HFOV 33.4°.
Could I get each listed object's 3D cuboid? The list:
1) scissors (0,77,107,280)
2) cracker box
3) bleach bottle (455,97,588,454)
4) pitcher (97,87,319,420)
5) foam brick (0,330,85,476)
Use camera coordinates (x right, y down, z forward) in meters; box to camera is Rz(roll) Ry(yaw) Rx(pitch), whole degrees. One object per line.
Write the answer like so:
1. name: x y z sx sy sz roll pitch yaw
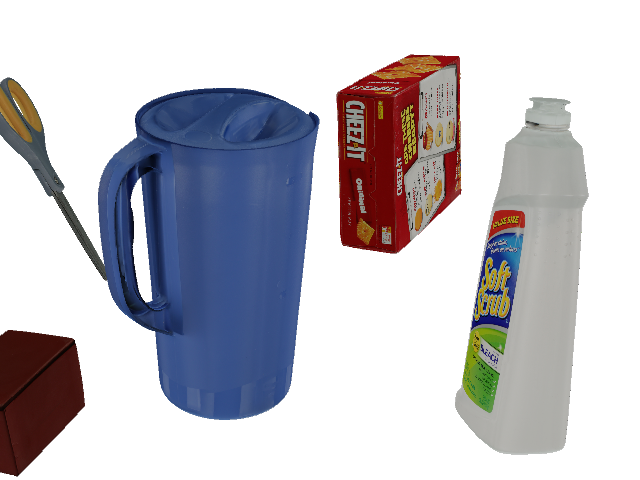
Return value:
1. scissors: -0.238 -0.064 0.939 0.016 0.201 0.096 -27 24 9
2. cracker box: 0.087 -0.100 1.138 0.072 0.164 0.213 6 21 24
3. bleach bottle: 0.150 0.022 0.776 0.068 0.251 0.103 0 15 -12
4. pitcher: -0.080 0.015 0.816 0.149 0.243 0.145 3 26 0
5. foam brick: -0.191 0.099 0.665 0.053 0.051 0.078 7 29 21
